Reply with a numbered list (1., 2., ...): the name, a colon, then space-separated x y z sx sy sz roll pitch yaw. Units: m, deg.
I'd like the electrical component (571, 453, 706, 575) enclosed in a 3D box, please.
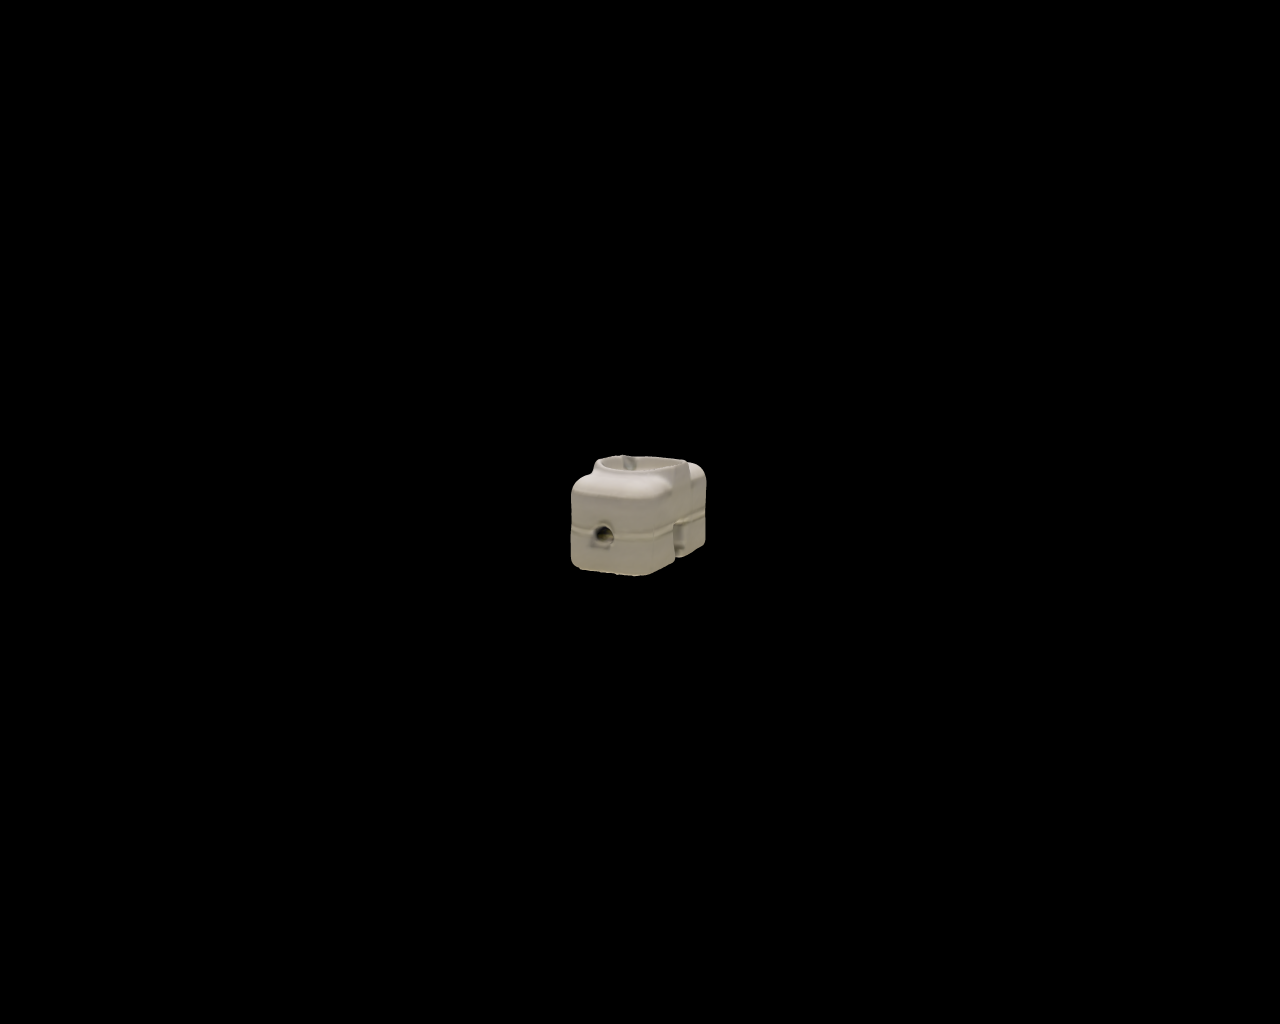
1. electrical component: 0.001 -0.003 0.650 0.054 0.059 0.095 6 13 27
